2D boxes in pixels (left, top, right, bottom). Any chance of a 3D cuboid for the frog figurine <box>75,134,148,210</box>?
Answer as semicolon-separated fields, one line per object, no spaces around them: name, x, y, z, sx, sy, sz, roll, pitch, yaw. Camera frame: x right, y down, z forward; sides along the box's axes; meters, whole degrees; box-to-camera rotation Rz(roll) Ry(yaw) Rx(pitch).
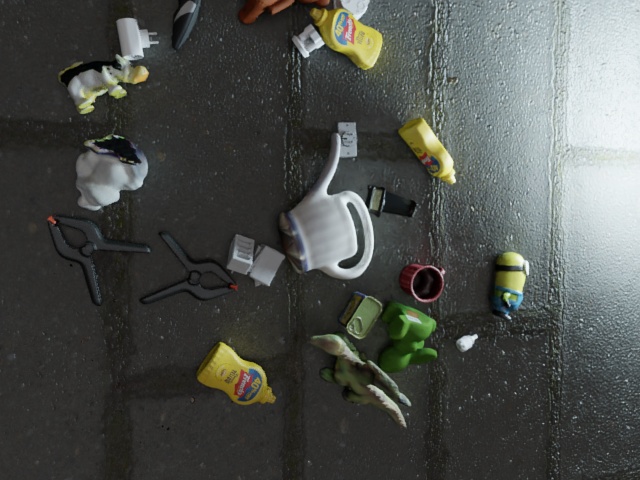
frog figurine;-0.445;-0.136;1.092;0.137;0.125;0.156;12;126;-26

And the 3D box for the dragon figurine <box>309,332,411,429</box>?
dragon figurine;0.122;0.344;1.208;0.407;0.242;0.123;43;77;-13

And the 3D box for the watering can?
watering can;0.004;-0.061;1.219;0.225;0.104;0.345;-19;99;-15
